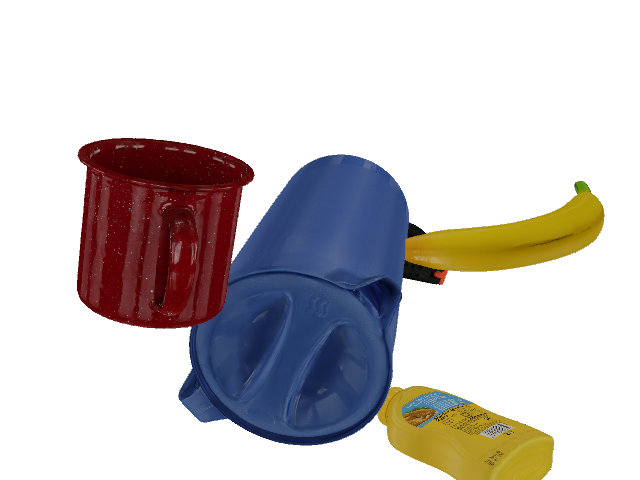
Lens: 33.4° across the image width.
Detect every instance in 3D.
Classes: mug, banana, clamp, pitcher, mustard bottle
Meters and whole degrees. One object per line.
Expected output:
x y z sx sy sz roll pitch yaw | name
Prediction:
-0.083 0.000 0.564 0.093 0.081 0.117 2 19 -22 | mug
0.159 -0.004 0.849 0.197 0.037 0.070 -16 22 -27 | banana
0.053 -0.005 1.265 0.210 0.036 0.164 33 40 24 | clamp
-0.009 0.033 0.786 0.149 0.145 0.242 8 27 7 | pitcher
0.122 0.185 1.032 0.096 0.058 0.192 -17 25 -40 | mustard bottle
